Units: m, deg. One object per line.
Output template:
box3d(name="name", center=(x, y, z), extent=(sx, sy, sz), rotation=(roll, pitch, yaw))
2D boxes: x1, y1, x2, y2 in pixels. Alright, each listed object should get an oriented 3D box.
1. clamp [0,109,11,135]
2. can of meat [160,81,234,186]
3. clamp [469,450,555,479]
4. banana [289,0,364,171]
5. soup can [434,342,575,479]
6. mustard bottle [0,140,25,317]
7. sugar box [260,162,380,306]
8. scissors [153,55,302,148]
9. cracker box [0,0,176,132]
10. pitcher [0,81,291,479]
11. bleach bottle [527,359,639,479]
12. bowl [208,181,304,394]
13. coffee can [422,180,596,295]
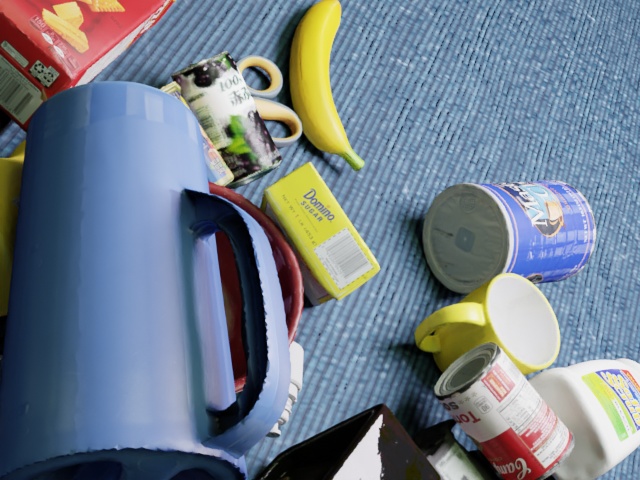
box3d(name="clamp", center=(-0.275, -0.034, 0.685), extent=(0.164, 0.036, 0.210), rotation=(21, 55, -42))
box3d(name="can of meat", center=(-0.110, -0.068, 0.810), extent=(0.084, 0.057, 0.102), rotation=(57, -1, -7))
box3d(name="clamp", center=(0.200, 0.199, 0.964), extent=(0.171, 0.039, 0.120), rotation=(41, 49, -18))
box3d(name="banana", center=(0.000, -0.156, 1.004), extent=(0.069, 0.037, 0.198), rotation=(26, 50, -46))
box3d(name="soup can", center=(0.149, 0.142, 0.870), extent=(0.102, 0.069, 0.068), rotation=(50, 44, -8))
box3d(name="mustard bottle", center=(-0.181, -0.026, 0.734), extent=(0.096, 0.058, 0.191), rotation=(64, 29, -10))
box3d(name="sugar box", center=(-0.005, 0.001, 0.815), extent=(0.048, 0.176, 0.093), rotation=(-33, 89, -4))
box3d(name="scissors", center=(-0.099, -0.136, 0.916), extent=(0.201, 0.016, 0.096), rotation=(18, 57, -34))
box3d(name="cracker box", center=(-0.210, -0.198, 0.793), extent=(0.164, 0.072, 0.213), rotation=(44, 35, -11))
box3d(name="pitcher", center=(-0.106, 0.029, 0.606), extent=(0.149, 0.145, 0.243), rotation=(1, 60, -13))
box3d(name="bleach bottle", center=(0.267, 0.152, 1.008), extent=(0.250, 0.068, 0.102), rotation=(-8, 67, -59))
box3d(name="bowl", center=(-0.095, 0.040, 0.717), extent=(0.162, 0.055, 0.162), rotation=(7, 61, -14))
box3d(name="coffee can", center=(0.182, -0.005, 1.021), extent=(0.140, 0.103, 0.103), rotation=(-5, 69, -43))
